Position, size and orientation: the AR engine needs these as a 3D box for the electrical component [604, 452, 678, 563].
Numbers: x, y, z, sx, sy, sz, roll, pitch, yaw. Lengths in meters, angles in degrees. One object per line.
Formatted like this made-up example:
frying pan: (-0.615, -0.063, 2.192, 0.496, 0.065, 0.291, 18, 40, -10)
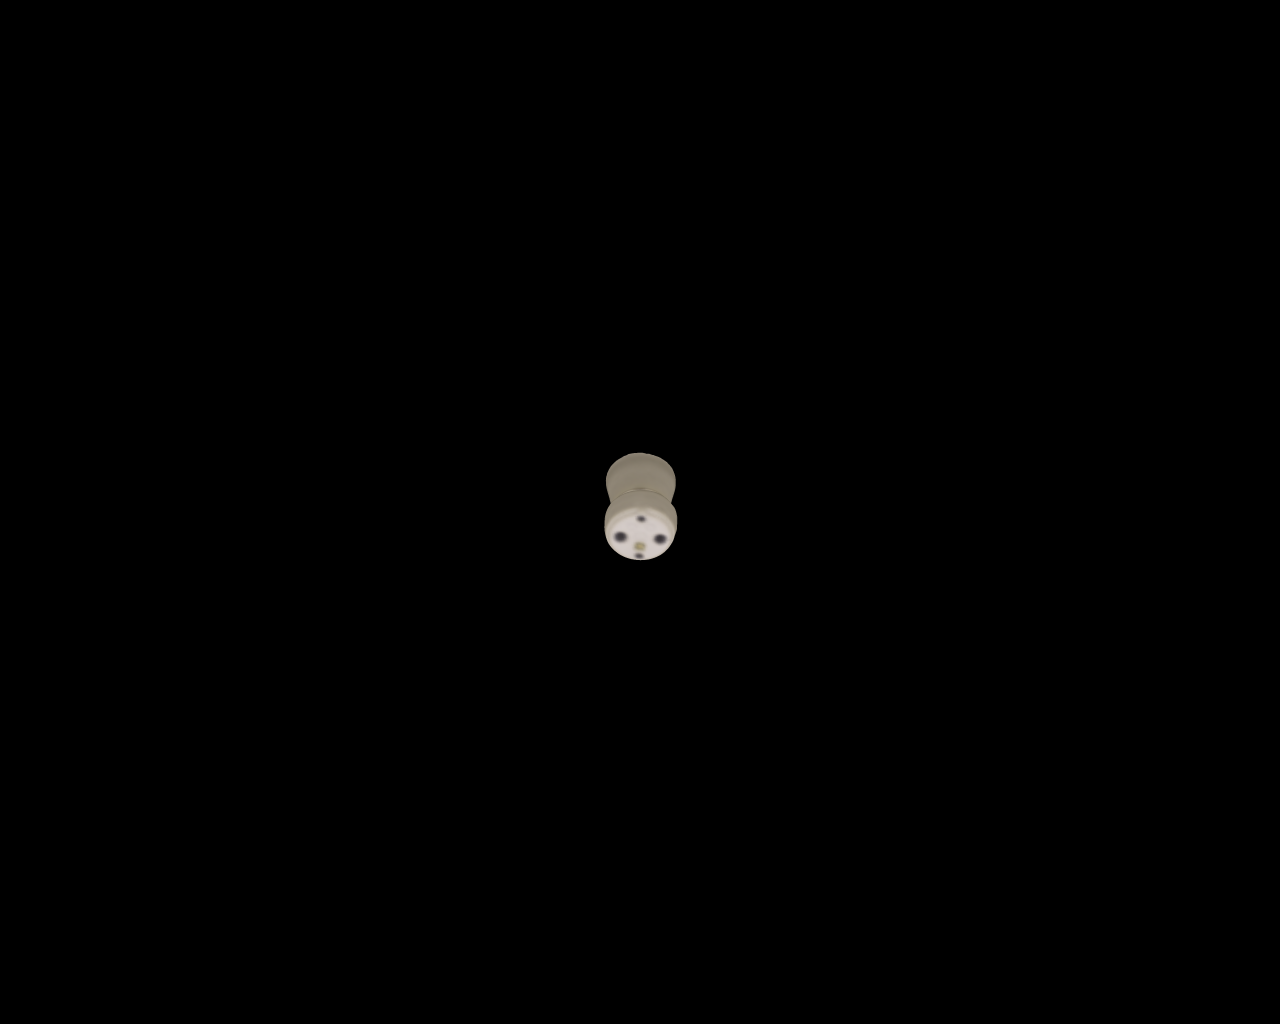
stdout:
electrical component: (0.001, -0.003, 0.650, 0.045, 0.044, 0.055, 0, 40, 0)
